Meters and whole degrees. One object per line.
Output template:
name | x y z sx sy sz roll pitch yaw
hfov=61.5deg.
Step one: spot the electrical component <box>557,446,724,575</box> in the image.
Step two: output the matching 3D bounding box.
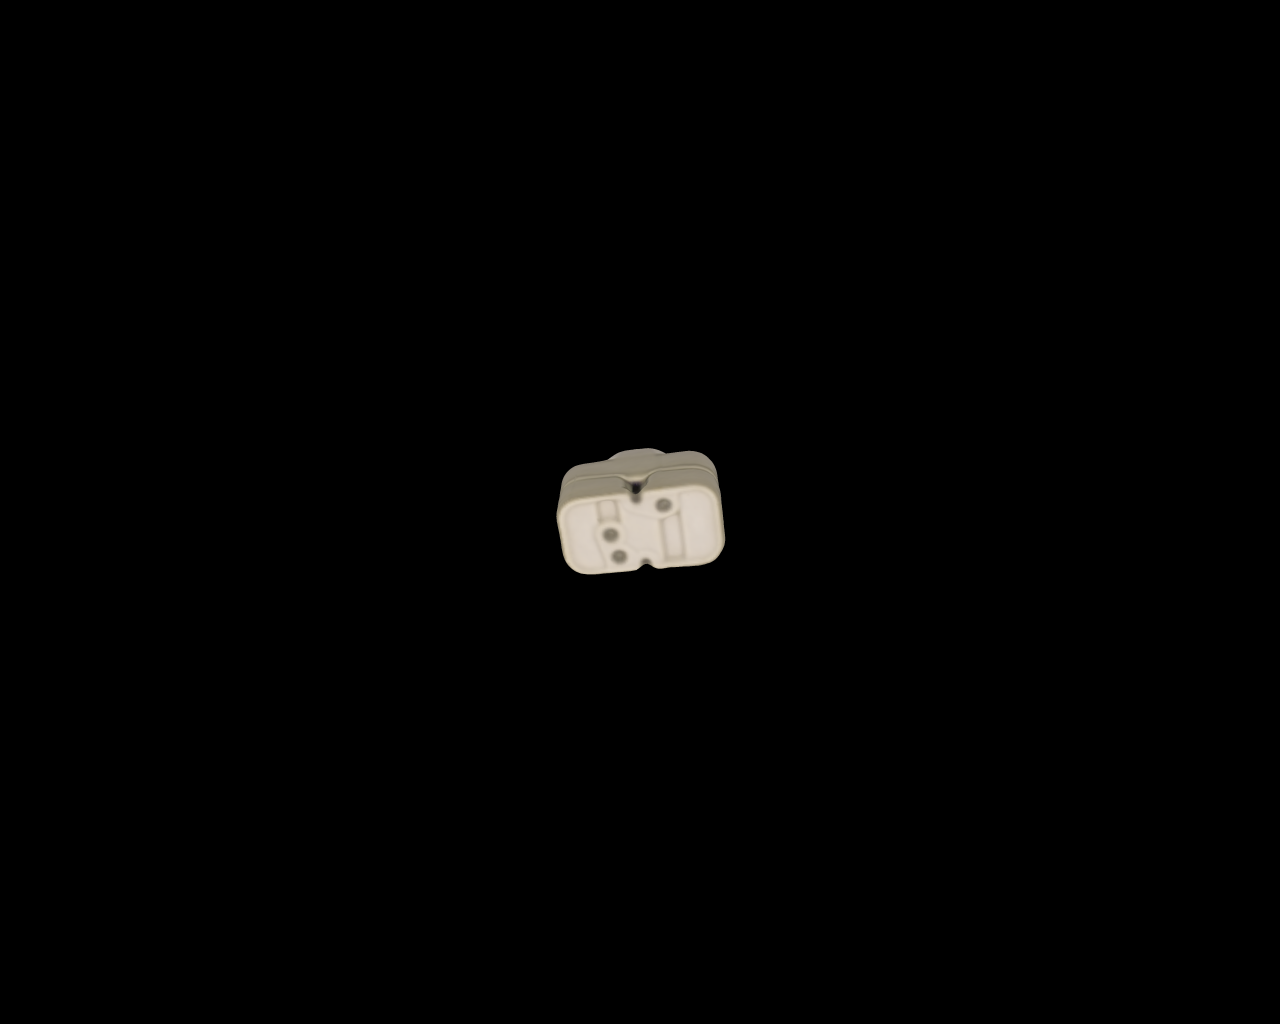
electrical component | 0.001 -0.003 0.650 0.095 0.053 0.059 -6 27 3
